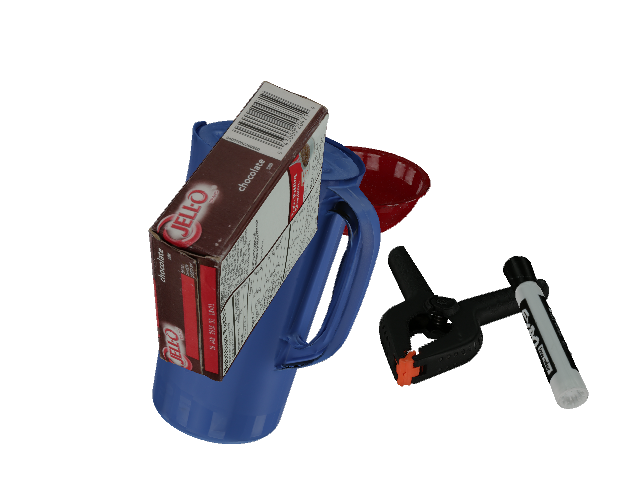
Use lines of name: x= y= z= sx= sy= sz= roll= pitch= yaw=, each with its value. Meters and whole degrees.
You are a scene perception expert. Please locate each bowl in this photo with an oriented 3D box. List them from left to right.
bowl: x=0.036 y=-0.049 z=1.161 sx=0.162 sy=0.055 sz=0.162 roll=5 pitch=26 yaw=-2

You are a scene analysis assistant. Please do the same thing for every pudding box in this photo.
pudding box: x=-0.036 y=-0.004 z=0.499 sx=0.039 sy=0.090 sz=0.113 roll=23 pitch=50 yaw=14

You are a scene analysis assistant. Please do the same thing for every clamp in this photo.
clamp: x=0.105 y=0.067 z=1.004 sx=0.165 sy=0.036 sz=0.209 roll=16 pitch=31 yaw=26

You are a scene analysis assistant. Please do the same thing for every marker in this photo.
marker: x=0.136 y=0.052 z=0.657 sx=0.020 sy=0.020 sz=0.121 roll=0 pitch=40 yaw=-10

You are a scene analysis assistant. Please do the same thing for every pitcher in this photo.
pitcher: x=-0.050 y=0.037 z=0.829 sx=0.145 sy=0.243 sz=0.149 roll=11 pitch=21 yaw=-9
